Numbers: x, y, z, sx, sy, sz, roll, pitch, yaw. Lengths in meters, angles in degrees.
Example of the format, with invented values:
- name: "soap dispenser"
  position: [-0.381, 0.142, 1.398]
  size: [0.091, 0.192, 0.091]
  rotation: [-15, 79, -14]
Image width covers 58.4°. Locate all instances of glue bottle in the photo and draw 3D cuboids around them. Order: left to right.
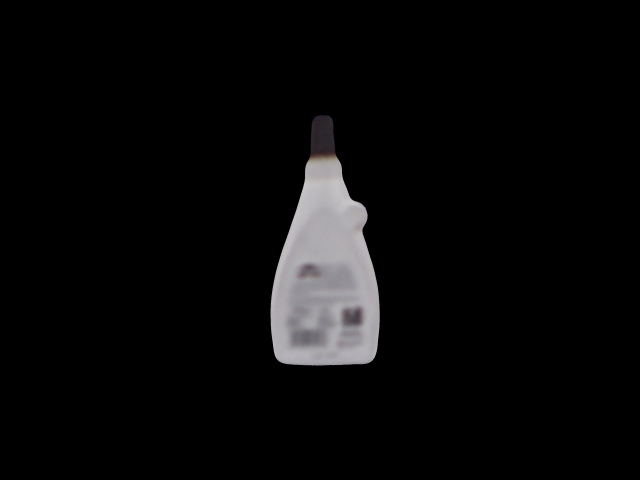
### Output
- name: "glue bottle"
  position: [0.004, 0.001, 0.400]
  size: [0.078, 0.173, 0.037]
  rotation: [0, 13, 0]
